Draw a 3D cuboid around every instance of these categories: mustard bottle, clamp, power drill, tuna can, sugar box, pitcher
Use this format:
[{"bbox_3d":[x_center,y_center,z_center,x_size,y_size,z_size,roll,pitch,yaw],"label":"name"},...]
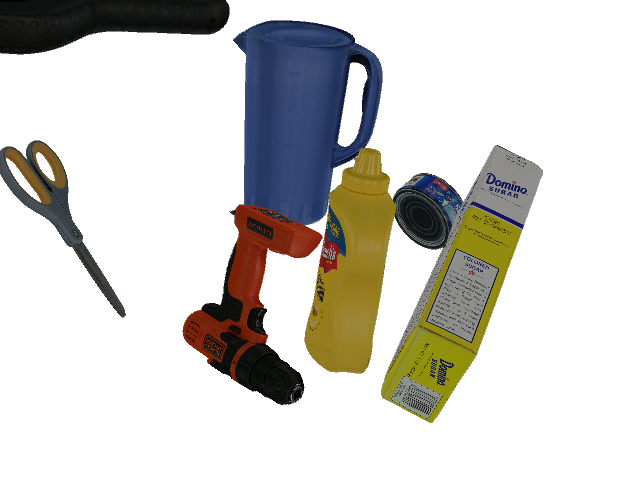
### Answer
[{"bbox_3d":[0.029,0.013,0.935,0.058,0.192,0.096,6,19,-11],"label":"mustard bottle"},{"bbox_3d":[-0.154,-0.147,0.640,0.171,0.039,0.120,-11,31,-29],"label":"clamp"},{"bbox_3d":[-0.064,0.067,1.168,0.185,0.188,0.057,27,11,39],"label":"power drill"},{"bbox_3d":[0.124,-0.033,1.227,0.033,0.086,0.086,-39,23,-32],"label":"tuna can"},{"bbox_3d":[0.098,0.027,0.723,0.048,0.176,0.093,27,-38,5],"label":"sugar box"},{"bbox_3d":[-0.024,-0.143,1.325,0.144,0.243,0.149,-9,28,-30],"label":"pitcher"}]

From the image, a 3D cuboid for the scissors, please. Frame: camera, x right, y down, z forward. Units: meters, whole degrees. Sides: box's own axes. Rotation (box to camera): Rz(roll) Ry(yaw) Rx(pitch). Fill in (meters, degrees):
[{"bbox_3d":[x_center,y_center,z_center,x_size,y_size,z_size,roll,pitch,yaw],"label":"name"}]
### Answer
[{"bbox_3d":[-0.249,-0.021,1.073,0.016,0.201,0.096,-27,26,23],"label":"scissors"}]
